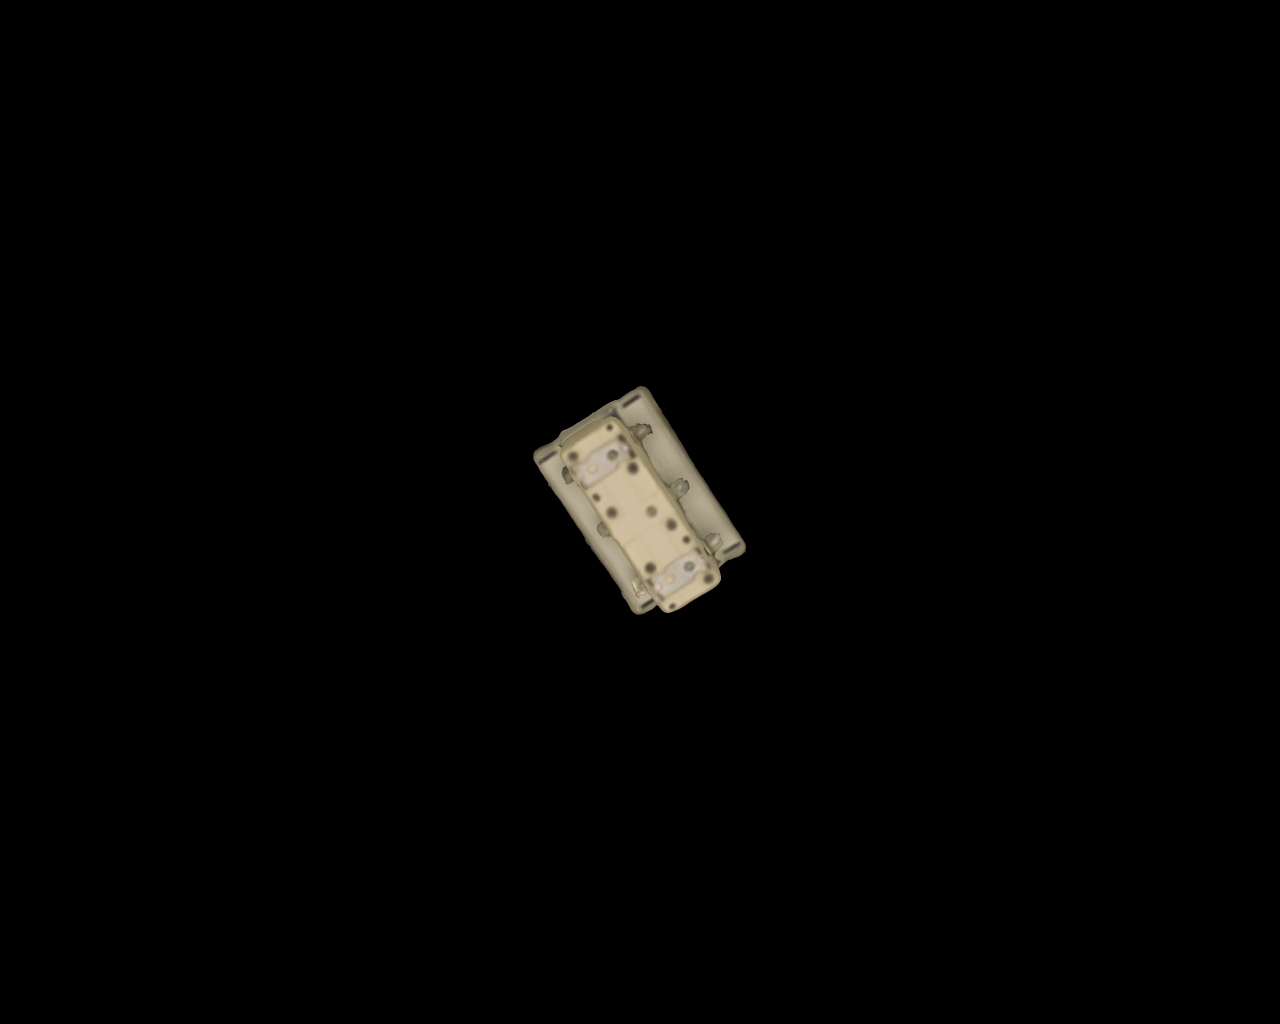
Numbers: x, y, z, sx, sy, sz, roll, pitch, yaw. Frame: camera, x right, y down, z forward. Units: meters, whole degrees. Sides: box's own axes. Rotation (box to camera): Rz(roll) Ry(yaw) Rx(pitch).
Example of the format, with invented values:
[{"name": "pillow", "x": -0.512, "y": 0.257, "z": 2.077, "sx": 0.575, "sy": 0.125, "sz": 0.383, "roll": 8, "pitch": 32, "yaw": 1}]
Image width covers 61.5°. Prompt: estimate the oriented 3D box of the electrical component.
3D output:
[{"name": "electrical component", "x": 0.001, "y": -0.003, "z": 0.650, "sx": 0.079, "sy": 0.121, "sz": 0.063, "roll": -31, "pitch": 11, "yaw": 7}]
